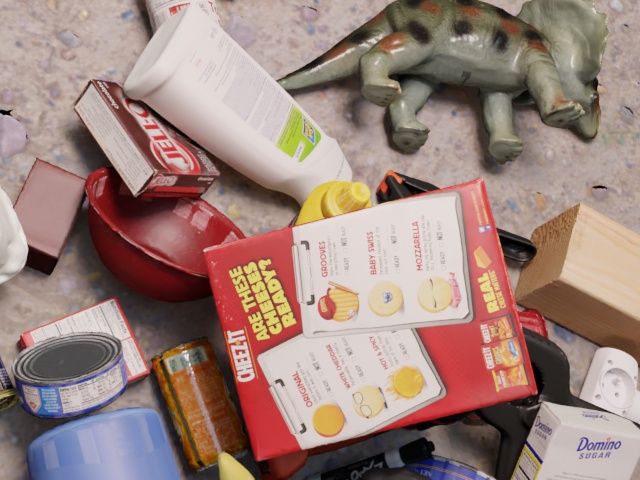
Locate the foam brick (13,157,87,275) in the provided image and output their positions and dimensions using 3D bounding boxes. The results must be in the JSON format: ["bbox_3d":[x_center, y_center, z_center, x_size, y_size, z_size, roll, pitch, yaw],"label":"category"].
[{"bbox_3d":[-0.236,-0.019,0.910,0.051,0.053,0.078,24,63,-13],"label":"foam brick"}]

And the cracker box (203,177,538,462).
[{"bbox_3d":[0.038,0.059,0.804,0.214,0.072,0.164,-15,88,5],"label":"cracker box"}]

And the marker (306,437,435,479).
[{"bbox_3d":[0.043,0.195,0.918,0.020,0.121,0.020,48,29,-37],"label":"marker"}]

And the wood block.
[{"bbox_3d":[0.314,0.058,1.084,0.206,0.091,0.090,27,64,-12],"label":"wood block"}]

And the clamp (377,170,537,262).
[{"bbox_3d":[0.127,-0.005,1.036,0.171,0.039,0.120,29,28,4],"label":"clamp"}]

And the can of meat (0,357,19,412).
[{"bbox_3d":[-0.300,0.107,0.838,0.101,0.058,0.084,-21,78,-28],"label":"can of meat"}]

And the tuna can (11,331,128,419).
[{"bbox_3d":[-0.193,0.104,0.829,0.086,0.086,0.034,-17,113,-26],"label":"tuna can"}]

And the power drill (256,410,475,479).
[{"bbox_3d":[0.040,0.151,0.898,0.187,0.185,0.057,-14,77,-16],"label":"power drill"}]

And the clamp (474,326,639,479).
[{"bbox_3d":[0.201,0.148,0.960,0.164,0.036,0.210,-24,112,-3],"label":"clamp"}]

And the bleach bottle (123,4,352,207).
[{"bbox_3d":[-0.055,-0.096,0.978,0.250,0.068,0.102,41,52,-25],"label":"bleach bottle"}]

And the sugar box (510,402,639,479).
[{"bbox_3d":[0.213,0.235,0.952,0.093,0.048,0.176,13,104,-19],"label":"sugar box"}]

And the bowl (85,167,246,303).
[{"bbox_3d":[-0.137,0.004,0.914,0.162,0.055,0.162,28,21,-12],"label":"bowl"}]

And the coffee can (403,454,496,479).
[{"bbox_3d":[0.093,0.268,0.913,0.102,0.103,0.140,27,64,-11],"label":"coffee can"}]

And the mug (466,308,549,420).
[{"bbox_3d":[0.155,0.115,1.009,0.081,0.093,0.117,11,104,-14],"label":"mug"}]

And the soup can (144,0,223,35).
[{"bbox_3d":[-0.136,-0.230,1.017,0.068,0.069,0.102,-11,76,-25],"label":"soup can"}]

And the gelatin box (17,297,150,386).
[{"bbox_3d":[-0.197,0.098,0.897,0.089,0.030,0.073,-22,80,-26],"label":"gelatin box"}]

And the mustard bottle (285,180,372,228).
[{"bbox_3d":[-0.006,0.001,0.913,0.058,0.192,0.096,40,56,-4],"label":"mustard bottle"}]

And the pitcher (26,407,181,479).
[{"bbox_3d":[-0.135,0.256,0.817,0.145,0.149,0.243,-21,74,10],"label":"pitcher"}]

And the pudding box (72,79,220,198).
[{"bbox_3d":[-0.153,-0.088,0.941,0.113,0.039,0.089,51,24,19],"label":"pudding box"}]
